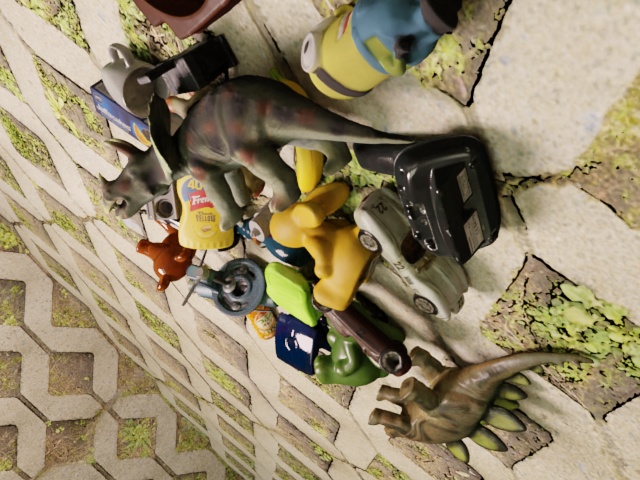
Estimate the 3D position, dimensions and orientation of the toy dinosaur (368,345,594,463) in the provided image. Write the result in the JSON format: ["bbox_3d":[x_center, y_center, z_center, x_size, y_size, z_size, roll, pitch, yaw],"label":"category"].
[{"bbox_3d":[0.220,0.257,0.865,0.199,0.105,0.471,27,142,-2],"label":"toy dinosaur"}]

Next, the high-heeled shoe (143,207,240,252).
[{"bbox_3d":[-0.260,-0.071,1.029,0.145,0.086,0.248,-7,130,50],"label":"high-heeled shoe"}]

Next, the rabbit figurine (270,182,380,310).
[{"bbox_3d":[-0.002,-0.002,0.783,0.173,0.122,0.162,30,142,21],"label":"rabbit figurine"}]

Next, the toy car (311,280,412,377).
[{"bbox_3d":[0.060,0.138,0.845,0.202,0.053,0.089,40,-170,9],"label":"toy car"}]

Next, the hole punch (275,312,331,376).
[{"bbox_3d":[-0.038,0.207,1.121,0.142,0.092,0.115,20,140,38],"label":"hole punch"}]

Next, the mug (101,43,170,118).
[{"bbox_3d":[-0.305,-0.256,0.848,0.107,0.081,0.109,29,153,37],"label":"mug"}]

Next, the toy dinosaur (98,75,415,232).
[{"bbox_3d":[-0.098,-0.127,0.656,0.405,0.131,0.192,-20,115,31],"label":"toy dinosaur"}]

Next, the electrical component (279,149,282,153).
[{"bbox_3d":[-0.090,-0.155,0.735,0.078,0.045,0.102,-14,112,5],"label":"electrical component"}]

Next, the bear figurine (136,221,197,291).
[{"bbox_3d":[-0.325,0.024,1.125,0.132,0.120,0.196,34,-173,-7],"label":"bear figurine"}]

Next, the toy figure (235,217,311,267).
[{"bbox_3d":[-0.083,-0.003,0.935,0.155,0.058,0.064,28,131,30],"label":"toy figure"}]

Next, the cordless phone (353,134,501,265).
[{"bbox_3d":[0.114,-0.057,0.643,0.184,0.089,0.146,23,146,48],"label":"cordless phone"}]

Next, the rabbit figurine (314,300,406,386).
[{"bbox_3d":[0.059,0.179,0.944,0.159,0.121,0.170,13,133,31],"label":"rabbit figurine"}]

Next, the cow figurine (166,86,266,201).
[{"bbox_3d":[-0.142,-0.136,0.815,0.127,0.085,0.194,20,139,35],"label":"cow figurine"}]

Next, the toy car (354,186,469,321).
[{"bbox_3d":[0.124,0.020,0.712,0.201,0.073,0.056,47,149,-9],"label":"toy car"}]

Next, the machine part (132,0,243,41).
[{"bbox_3d":[-0.154,-0.336,0.570,0.201,0.087,0.201,-8,122,52],"label":"machine part"}]

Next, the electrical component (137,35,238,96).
[{"bbox_3d":[-0.176,-0.221,0.707,0.075,0.119,0.047,3,132,43],"label":"electrical component"}]

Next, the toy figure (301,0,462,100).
[{"bbox_3d":[0.054,-0.191,0.523,0.180,0.082,0.089,-6,123,48],"label":"toy figure"}]

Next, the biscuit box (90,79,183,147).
[{"bbox_3d":[-0.296,-0.206,0.917,0.203,0.059,0.062,34,148,13],"label":"biscuit box"}]

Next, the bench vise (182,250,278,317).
[{"bbox_3d":[-0.198,0.085,1.079,0.224,0.129,0.240,17,171,23],"label":"bench vise"}]
